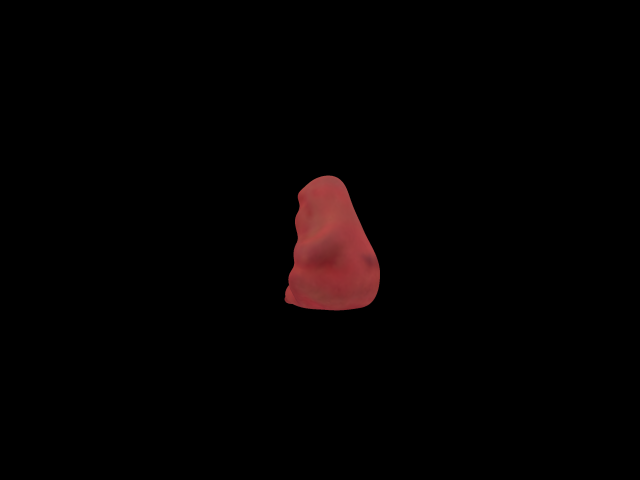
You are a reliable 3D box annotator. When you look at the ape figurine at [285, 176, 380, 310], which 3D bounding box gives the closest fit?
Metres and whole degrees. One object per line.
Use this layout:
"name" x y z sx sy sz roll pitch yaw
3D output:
"ape figurine" 0.004 0.001 0.400 0.076 0.092 0.078 0 0 25
